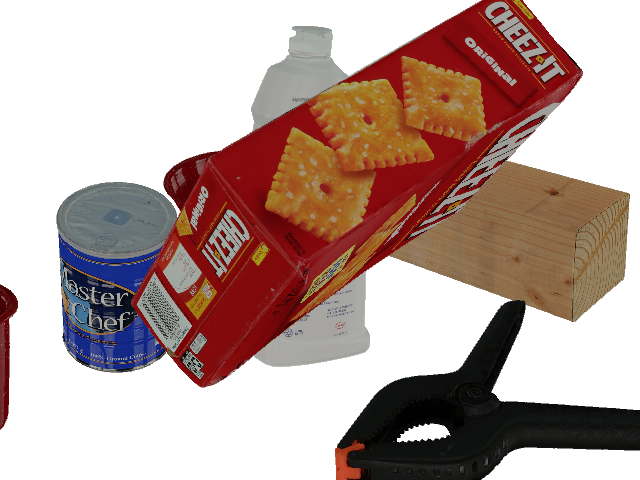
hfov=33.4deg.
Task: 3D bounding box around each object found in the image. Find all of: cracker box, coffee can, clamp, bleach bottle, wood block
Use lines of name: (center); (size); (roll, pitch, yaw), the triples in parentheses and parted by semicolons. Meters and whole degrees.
cracker box: (0.018, -0.025, 0.562); (0.213, 0.072, 0.164); (-33, -10, -33)
coffee can: (-0.182, 0.033, 0.960); (0.102, 0.140, 0.103); (5, 38, -4)
clamp: (0.099, 0.106, 0.700); (0.209, 0.036, 0.165); (-14, 32, -17)
bleach bottle: (-0.006, -0.034, 0.806); (0.102, 0.251, 0.068); (-7, 21, -29)
wood block: (0.162, -0.014, 0.967); (0.206, 0.090, 0.090); (20, 37, 38)

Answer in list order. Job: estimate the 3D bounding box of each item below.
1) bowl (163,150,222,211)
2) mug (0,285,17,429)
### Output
bowl: (-0.113, -0.053, 1.325); (0.162, 0.055, 0.162); (0, 31, 0)
mug: (-0.238, 0.077, 0.634); (0.093, 0.081, 0.117); (20, 24, 36)
